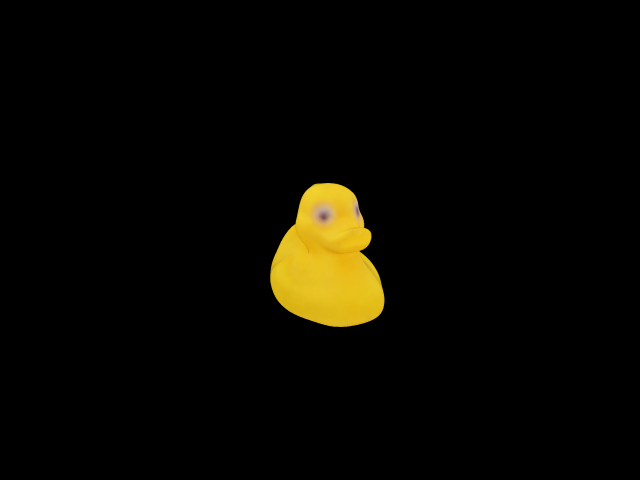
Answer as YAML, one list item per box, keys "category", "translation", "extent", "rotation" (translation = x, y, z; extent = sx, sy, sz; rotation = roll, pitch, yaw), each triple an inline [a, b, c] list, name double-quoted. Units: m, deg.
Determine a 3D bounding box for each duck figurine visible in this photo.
- category: "duck figurine"
  translation: [0.004, 0.001, 0.400]
  extent: [0.078, 0.086, 0.104]
  rotation: [-10, 22, -26]
